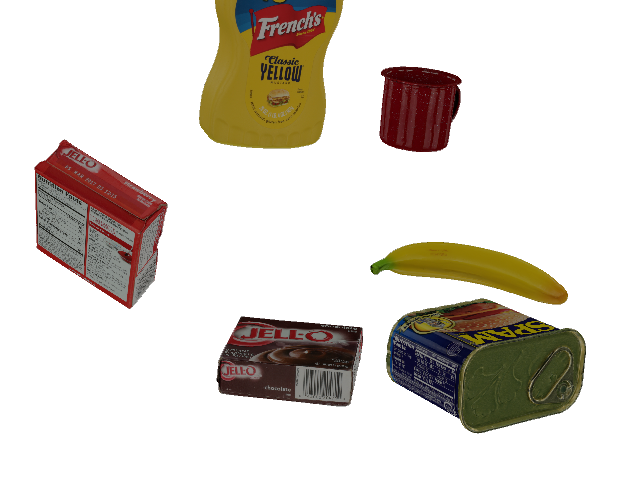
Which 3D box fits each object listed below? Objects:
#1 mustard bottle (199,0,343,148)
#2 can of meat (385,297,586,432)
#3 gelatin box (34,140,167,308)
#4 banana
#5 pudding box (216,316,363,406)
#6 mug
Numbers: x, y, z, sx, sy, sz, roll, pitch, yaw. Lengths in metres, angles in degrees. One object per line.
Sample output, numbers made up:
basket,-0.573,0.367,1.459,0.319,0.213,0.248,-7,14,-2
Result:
mustard bottle,-0.032,-0.166,0.799,0.096,0.192,0.058,0,26,-23
can of meat,0.105,0.077,0.694,0.101,0.057,0.084,-7,16,-31
gelatin box,-0.132,-0.009,0.635,0.073,0.030,0.089,31,-35,8
banana,0.153,0.033,1.095,0.198,0.037,0.069,7,37,10
pudding box,-0.024,0.101,0.909,0.113,0.039,0.090,7,20,6
mug,0.121,-0.154,1.247,0.117,0.081,0.093,-16,29,-43
